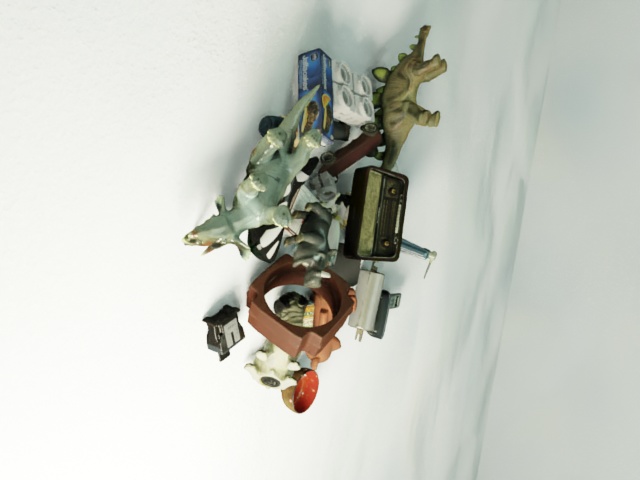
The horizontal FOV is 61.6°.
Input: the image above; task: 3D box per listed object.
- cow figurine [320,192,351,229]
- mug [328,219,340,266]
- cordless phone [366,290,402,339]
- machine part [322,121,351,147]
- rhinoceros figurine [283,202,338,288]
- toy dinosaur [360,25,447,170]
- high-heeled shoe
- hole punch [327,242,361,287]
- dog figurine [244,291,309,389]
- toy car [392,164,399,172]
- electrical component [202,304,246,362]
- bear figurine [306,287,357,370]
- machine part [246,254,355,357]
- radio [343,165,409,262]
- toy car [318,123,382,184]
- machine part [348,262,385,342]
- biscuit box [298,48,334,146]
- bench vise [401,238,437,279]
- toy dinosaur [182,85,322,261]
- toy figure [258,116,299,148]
[{"bbox_3d":[0.045,-0.085,1.352,0.167,0.068,0.098,26,79,-55],"label":"cow figurine"},{"bbox_3d":[-0.003,-0.004,1.293,0.081,0.110,0.107,118,-9,-76],"label":"mug"},{"bbox_3d":[0.201,0.225,1.665,0.184,0.089,0.146,7,94,-60],"label":"cordless phone"},{"bbox_3d":[0.023,-0.265,1.296,0.139,0.039,0.084,-12,101,-52],"label":"machine part"},{"bbox_3d":[-0.016,0.010,1.162,0.112,0.073,0.190,24,59,-30],"label":"rhinoceros figurine"},{"bbox_3d":[0.208,-0.335,1.395,0.105,0.199,0.471,18,85,-57],"label":"toy dinosaur"},{"bbox_3d":[-0.066,-0.067,1.168,0.249,0.086,0.145,-38,114,-22],"label":"high-heeled shoe"},{"bbox_3d":[0.036,0.057,1.384,0.116,0.092,0.142,10,94,-24],"label":"hole punch"},{"bbox_3d":[-0.088,0.232,1.251,0.172,0.121,0.191,-53,-165,42],"label":"dog figurine"},{"bbox_3d":[0.177,-0.148,1.535,0.202,0.056,0.073,-48,136,-36],"label":"toy car"},{"bbox_3d":[-0.196,0.201,1.110,0.075,0.048,0.119,-28,121,-48],"label":"electrical component"},{"bbox_3d":[0.027,0.225,1.369,0.120,0.132,0.195,-82,172,-85],"label":"bear figurine"},{"bbox_3d":[-0.045,0.140,1.170,0.201,0.202,0.087,-43,159,-41],"label":"machine part"},{"bbox_3d":[0.140,-0.059,1.330,0.131,0.073,0.229,9,88,-25],"label":"radio"},{"bbox_3d":[0.070,-0.212,1.324,0.202,0.053,0.089,-36,151,-16],"label":"toy car"},{"bbox_3d":[0.134,0.172,1.554,0.079,0.079,0.243,14,87,-56],"label":"machine part"},{"bbox_3d":[-0.009,-0.306,1.164,0.062,0.059,0.202,17,69,-60],"label":"biscuit box"},{"bbox_3d":[0.201,0.005,1.468,0.223,0.241,0.128,5,106,-76],"label":"bench vise"},{"bbox_3d":[-0.108,-0.117,1.044,0.131,0.192,0.405,40,57,-21],"label":"toy dinosaur"},{"bbox_3d":[-0.071,-0.223,1.157,0.064,0.058,0.154,-44,154,20],"label":"toy figure"}]
